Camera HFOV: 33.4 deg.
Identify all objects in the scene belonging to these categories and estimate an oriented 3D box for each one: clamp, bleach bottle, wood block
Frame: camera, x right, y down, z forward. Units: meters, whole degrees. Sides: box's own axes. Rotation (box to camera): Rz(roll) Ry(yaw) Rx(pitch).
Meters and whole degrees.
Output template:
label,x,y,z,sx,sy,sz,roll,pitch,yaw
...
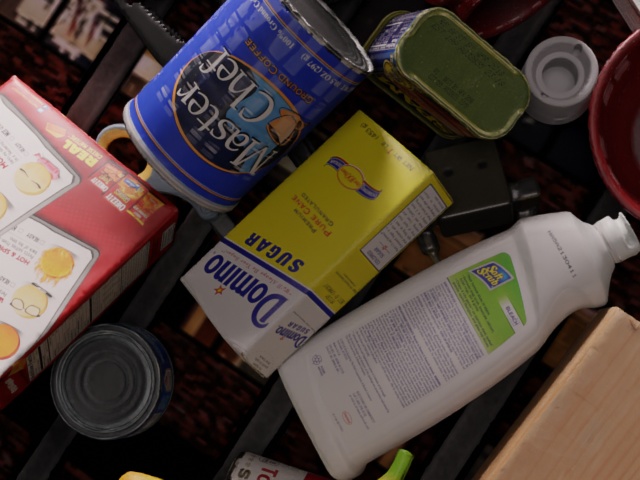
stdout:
label,x,y,z,sx,sy,sz,roll,pitch,yaw
clamp,-0.059,-0.143,0.790,0.210,0.036,0.164,14,94,12
bleach bottle,0.101,0.062,0.720,0.251,0.068,0.102,-29,81,10
wood block,0.164,0.153,0.704,0.091,0.090,0.206,37,90,9

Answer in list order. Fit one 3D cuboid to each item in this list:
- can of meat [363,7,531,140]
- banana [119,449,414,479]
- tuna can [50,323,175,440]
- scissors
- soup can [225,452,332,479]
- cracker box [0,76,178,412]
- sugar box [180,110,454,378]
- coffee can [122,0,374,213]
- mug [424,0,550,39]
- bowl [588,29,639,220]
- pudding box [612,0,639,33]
label,x,y,z,sx,sy,sz,roll,pitch,yaw
can of meat,0.086,-0.113,0.728,0.102,0.084,0.057,37,89,-14
banana,-0.035,0.179,0.688,0.198,0.037,0.069,-5,60,5
tuna can,-0.152,0.103,0.779,0.086,0.033,0.086,-1,84,7
scissors,-0.102,-0.023,0.795,0.096,0.016,0.202,-22,82,6
soup can,-0.016,0.192,0.735,0.102,0.068,0.068,16,86,10
cracker box,-0.230,0.011,0.741,0.164,0.072,0.213,38,64,10
sugar box,-0.005,0.001,0.733,0.176,0.048,0.093,-42,48,-2
coffee can,-0.049,-0.102,0.718,0.140,0.102,0.103,-43,80,18
mug,0.107,-0.195,0.743,0.117,0.093,0.081,-22,75,-26
bowl,0.263,-0.074,0.731,0.162,0.055,0.162,-1,84,8
pudding box,0.243,-0.206,0.757,0.090,0.039,0.113,-30,79,5
